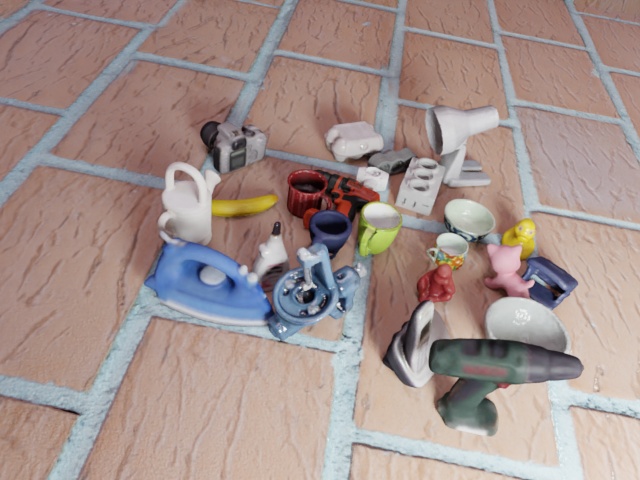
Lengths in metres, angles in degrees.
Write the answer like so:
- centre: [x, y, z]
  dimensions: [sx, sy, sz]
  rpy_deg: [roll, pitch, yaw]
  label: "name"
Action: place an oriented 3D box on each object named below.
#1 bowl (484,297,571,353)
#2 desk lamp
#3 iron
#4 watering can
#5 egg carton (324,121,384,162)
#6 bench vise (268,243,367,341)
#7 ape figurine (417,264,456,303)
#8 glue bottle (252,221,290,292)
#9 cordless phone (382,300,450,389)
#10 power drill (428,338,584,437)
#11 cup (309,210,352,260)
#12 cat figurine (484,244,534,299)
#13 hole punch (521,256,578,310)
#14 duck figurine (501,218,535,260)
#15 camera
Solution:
- centre: [0.390, 0.194, 1.109]
  dimensions: [0.167, 0.075, 0.167]
  rpy_deg: [6, 43, -5]
  label: "bowl"
- centre: [0.358, -0.248, 1.466]
  dimensions: [0.203, 0.213, 0.117]
  rpy_deg: [-4, 45, -16]
  label: "desk lamp"
- centre: [-0.194, 0.069, 1.072]
  dimensions: [0.258, 0.141, 0.119]
  rpy_deg: [18, 43, 7]
  label: "iron"
- centre: [-0.271, -0.083, 1.177]
  dimensions: [0.101, 0.194, 0.173]
  rpy_deg: [10, 43, 0]
  label: "watering can"
- centre: [0.092, -0.263, 1.532]
  dimensions: [0.151, 0.069, 0.107]
  rpy_deg: [-13, 48, -24]
  label: "egg carton"
- centre: [-0.004, 0.068, 1.054]
  dimensions: [0.121, 0.220, 0.208]
  rpy_deg: [31, 47, 20]
  label: "bench vise"
- centre: [0.245, 0.085, 1.181]
  dimensions: [0.077, 0.092, 0.076]
  rpy_deg: [27, 46, 17]
  label: "ape figurine"
- centre: [-0.091, 0.030, 1.111]
  dimensions: [0.078, 0.173, 0.037]
  rpy_deg: [-13, 48, -23]
  label: "glue bottle"
- centre: [0.190, 0.161, 1.022]
  dimensions: [0.094, 0.185, 0.148]
  rpy_deg: [30, 46, 20]
  label: "cordless phone"
- centre: [0.282, 0.237, 0.944]
  dimensions: [0.229, 0.208, 0.075]
  rpy_deg: [11, 43, 0]
  label: "power drill"
- centre: [0.011, 0.004, 1.216]
  dimensions: [0.091, 0.095, 0.118]
  rpy_deg: [25, 45, 15]
  label: "cup"
- centre: [0.404, 0.065, 1.216]
  dimensions: [0.067, 0.118, 0.127]
  rpy_deg: [-15, 49, -25]
  label: "cat figurine"
- centre: [0.496, 0.079, 1.240]
  dimensions: [0.101, 0.091, 0.108]
  rpy_deg: [-28, 55, -34]
  label: "hole punch"
- centre: [0.473, -0.015, 1.337]
  dimensions: [0.077, 0.086, 0.105]
  rpy_deg: [22, 44, 12]
  label: "duck figurine"
- centre: [-0.225, -0.255, 1.435]
  dimensions: [0.143, 0.101, 0.136]
  rpy_deg: [-28, 55, -34]
  label: "camera"
